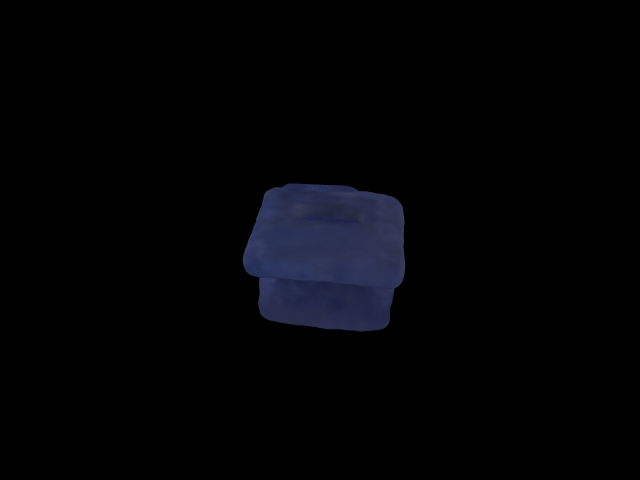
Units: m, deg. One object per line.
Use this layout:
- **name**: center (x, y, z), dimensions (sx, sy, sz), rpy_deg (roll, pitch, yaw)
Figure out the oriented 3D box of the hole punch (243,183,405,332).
- **hole punch**: center (0.004, 0.001, 0.400), dimensions (0.108, 0.091, 0.101), rpy_deg (4, 62, 3)
